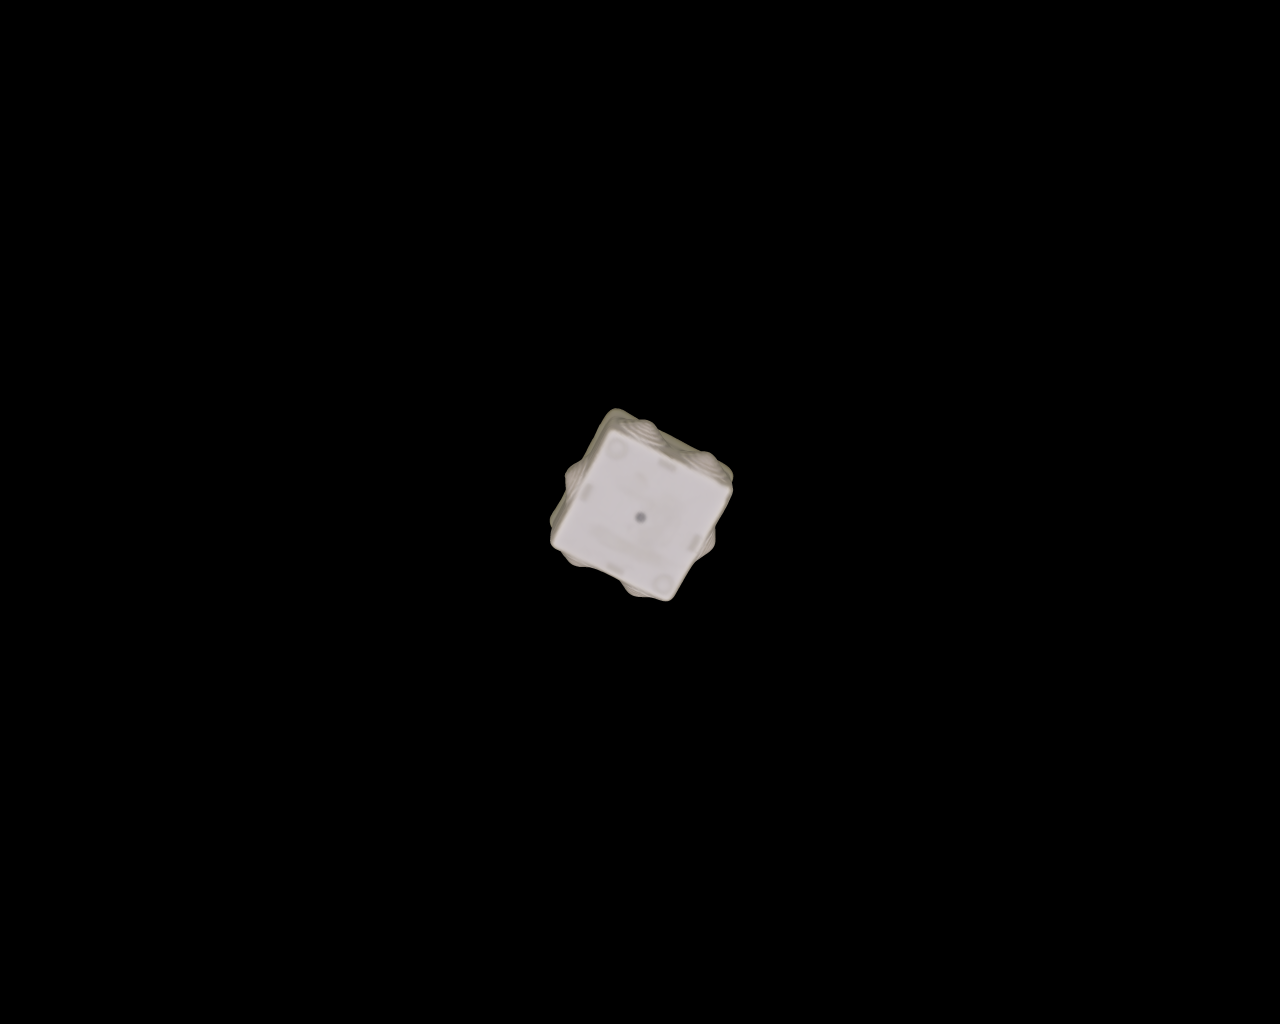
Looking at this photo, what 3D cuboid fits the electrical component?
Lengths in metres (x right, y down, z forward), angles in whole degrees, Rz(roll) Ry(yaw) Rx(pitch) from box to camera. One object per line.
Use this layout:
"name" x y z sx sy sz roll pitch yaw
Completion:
"electrical component" 0.001 -0.003 0.650 0.100 0.099 0.048 27 14 -7
